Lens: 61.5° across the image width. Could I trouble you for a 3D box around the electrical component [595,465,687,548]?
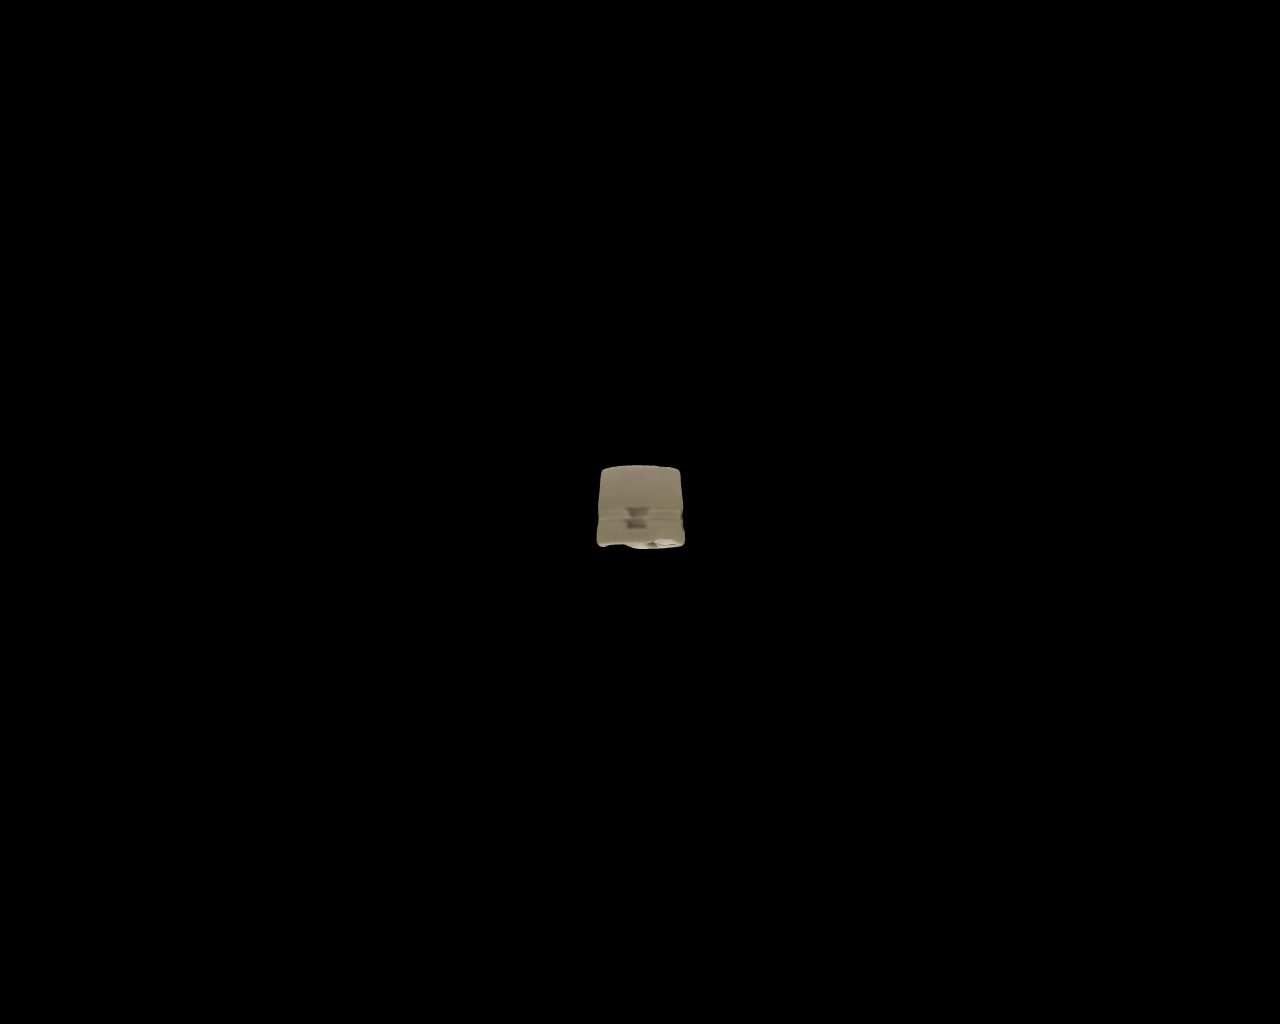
[{"bbox_3d":[0.001,-0.003,0.650,0.055,0.047,0.055,0,-5,0],"label":"electrical component"}]
